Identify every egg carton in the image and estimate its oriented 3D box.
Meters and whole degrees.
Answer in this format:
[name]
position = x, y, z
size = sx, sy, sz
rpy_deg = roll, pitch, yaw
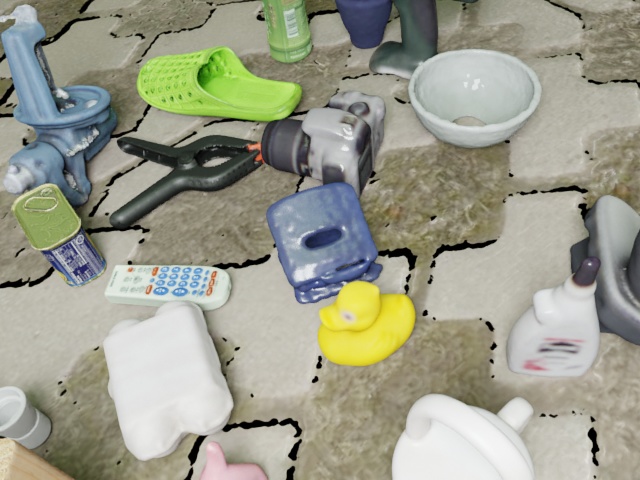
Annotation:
[egg carton]
position = -0.150, 0.132, 0.561
size = 0.107, 0.069, 0.150
rpy_deg = -23, 53, -10

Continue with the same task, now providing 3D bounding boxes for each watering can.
[watering can]
position = 0.099, 0.179, 0.413
size = 0.100, 0.194, 0.173
rpy_deg = 16, 56, 19

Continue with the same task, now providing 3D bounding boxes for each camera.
[camera]
position = 0.002, -0.132, 0.728
size = 0.136, 0.101, 0.143
rpy_deg = 13, 55, 17

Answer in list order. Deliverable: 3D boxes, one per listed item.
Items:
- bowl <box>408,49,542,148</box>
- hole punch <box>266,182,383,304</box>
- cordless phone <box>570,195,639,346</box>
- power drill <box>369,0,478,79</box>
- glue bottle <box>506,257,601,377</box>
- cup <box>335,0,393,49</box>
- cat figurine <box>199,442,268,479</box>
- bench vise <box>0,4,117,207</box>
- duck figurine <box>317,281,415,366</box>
[bowl]
position = 0.199, -0.174, 0.753
size = 0.167, 0.075, 0.167
rpy_deg = -3, 52, 5
[hole punch]
position = 0.006, 0.002, 0.629
size = 0.109, 0.091, 0.101
rpy_deg = -19, 52, -8
[cordless phone]
position = 0.302, 0.000, 0.533
size = 0.094, 0.185, 0.147
rpy_deg = 2, 53, 9
[power drill]
position = 0.114, -0.338, 0.806
size = 0.229, 0.209, 0.076
rpy_deg = 16, 56, 19
[glue bottle]
position = 0.213, 0.068, 0.499
size = 0.078, 0.173, 0.037
rpy_deg = -2, 52, 6
[cup]
position = 0.067, -0.361, 0.902
size = 0.091, 0.095, 0.117
rpy_deg = -14, 52, -3
[cat figurine]
position = -0.089, 0.225, 0.450
size = 0.067, 0.118, 0.128
rpy_deg = 0, 52, 8
[bench vise]
position = -0.334, -0.160, 0.717
size = 0.121, 0.220, 0.207
rpy_deg = -10, 52, 0
[duck figurine]
position = 0.045, 0.073, 0.572
size = 0.104, 0.086, 0.077
rpy_deg = -18, 52, -7
